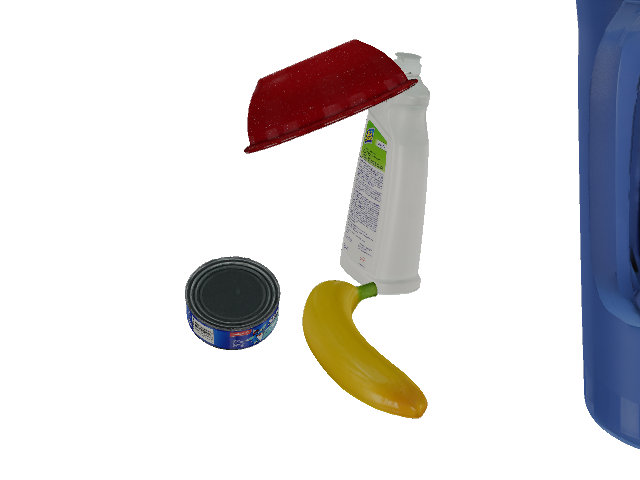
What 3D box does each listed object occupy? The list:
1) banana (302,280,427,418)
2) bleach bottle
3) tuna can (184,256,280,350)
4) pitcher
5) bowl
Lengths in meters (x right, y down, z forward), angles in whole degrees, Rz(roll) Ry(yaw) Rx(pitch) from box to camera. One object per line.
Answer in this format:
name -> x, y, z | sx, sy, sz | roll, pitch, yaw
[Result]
banana -> 0.024, 0.071, 0.782 | 0.069, 0.037, 0.198 | -8, 25, -5
bleach bottle -> 0.080, -0.075, 1.155 | 0.068, 0.251, 0.103 | -4, 23, -30
tuna can -> -0.080, 0.057, 0.969 | 0.086, 0.086, 0.034 | 0, -43, -4
pitcher -> 0.185, -0.014, 0.529 | 0.149, 0.243, 0.145 | -4, 19, -4
bowl -> -0.001, -0.130, 0.916 | 0.162, 0.055, 0.162 | -22, 9, 3
